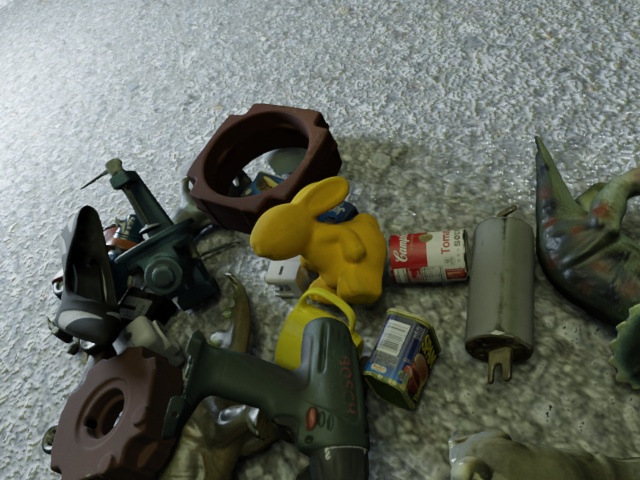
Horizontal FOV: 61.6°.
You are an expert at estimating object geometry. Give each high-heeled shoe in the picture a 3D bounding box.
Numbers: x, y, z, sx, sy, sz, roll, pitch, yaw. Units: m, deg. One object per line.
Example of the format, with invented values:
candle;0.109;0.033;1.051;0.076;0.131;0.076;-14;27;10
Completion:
high-heeled shoe;-0.308;0.042;0.735;0.249;0.086;0.145;22;94;49

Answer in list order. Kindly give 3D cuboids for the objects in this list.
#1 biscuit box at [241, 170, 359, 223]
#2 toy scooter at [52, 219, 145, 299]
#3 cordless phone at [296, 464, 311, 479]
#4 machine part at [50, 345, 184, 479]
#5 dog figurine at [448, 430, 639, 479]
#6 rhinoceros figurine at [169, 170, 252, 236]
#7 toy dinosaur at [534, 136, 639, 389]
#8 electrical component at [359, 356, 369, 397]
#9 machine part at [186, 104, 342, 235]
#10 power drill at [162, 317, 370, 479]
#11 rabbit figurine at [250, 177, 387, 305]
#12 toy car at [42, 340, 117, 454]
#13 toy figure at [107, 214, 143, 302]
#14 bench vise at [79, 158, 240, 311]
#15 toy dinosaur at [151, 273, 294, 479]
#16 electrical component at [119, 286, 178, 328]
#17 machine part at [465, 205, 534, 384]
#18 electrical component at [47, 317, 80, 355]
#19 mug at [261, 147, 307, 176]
biscuit box;-0.029;-0.047;0.851;0.203;0.062;0.059;22;67;34
toy scooter;-0.390;0.017;0.940;0.184;0.075;0.135;-27;55;5
cordless phone;-0.008;0.325;0.552;0.146;0.088;0.184;-34;38;-5
machine part;-0.243;0.213;0.641;0.179;0.056;0.179;-23;44;24
dog figurine;0.223;0.216;0.473;0.191;0.172;0.121;-17;59;19
rhinoceros figurine;-0.202;-0.056;0.923;0.190;0.073;0.112;-39;48;-10
toy dinosaur;0.334;0.025;0.615;0.192;0.131;0.405;-34;43;-6
electrical component;0.035;0.185;0.640;0.021;0.063;0.094;22;55;28
machine part;-0.083;-0.107;0.821;0.201;0.087;0.201;15;62;30
power drill;-0.049;0.178;0.544;0.207;0.086;0.232;8;53;-3
rabbit figurine;-0.001;-0.002;0.696;0.122;0.173;0.162;-179;104;-70
toy car;-0.318;0.219;0.745;0.053;0.089;0.202;-5;53;19
toy figure;-0.319;0.031;0.847;0.058;0.064;0.154;-15;52;48
bench vise;-0.234;-0.010;0.786;0.129;0.240;0.223;-29;6;9
toy dinosaur;-0.132;0.231;0.652;0.199;0.104;0.471;-4;48;24
electrical component;-0.292;0.114;0.845;0.119;0.047;0.075;11;58;27
machine part;0.220;0.058;0.655;0.079;0.079;0.243;-1;54;22
electrical component;-0.394;0.127;0.878;0.078;0.045;0.102;23;65;36
mug;-0.054;-0.170;0.951;0.107;0.080;0.110;-38;40;0
